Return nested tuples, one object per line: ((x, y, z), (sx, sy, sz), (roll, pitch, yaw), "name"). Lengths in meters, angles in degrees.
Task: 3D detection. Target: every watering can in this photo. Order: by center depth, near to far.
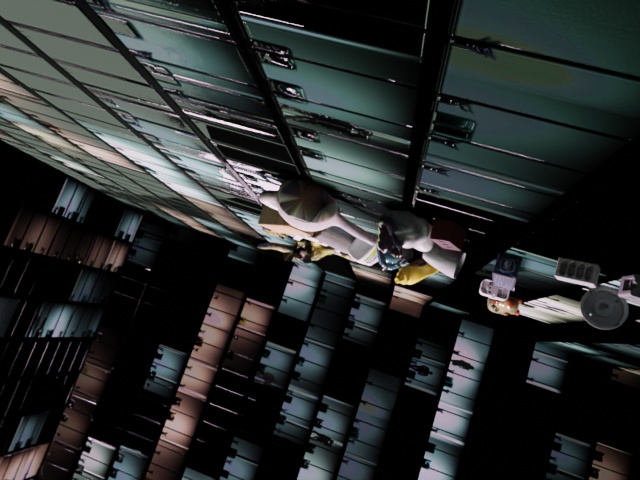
((0.004, -0.068, 1.346), (0.348, 0.105, 0.222), (19, 171, 0), "watering can")

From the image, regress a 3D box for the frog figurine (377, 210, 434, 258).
((0.225, -0.024, 1.257), (0.160, 0.123, 0.136), (-16, 175, -22), "frog figurine")

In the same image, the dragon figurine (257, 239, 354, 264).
((-0.040, 0.047, 2.199), (0.410, 0.123, 0.241), (6, 175, 30), "dragon figurine")
